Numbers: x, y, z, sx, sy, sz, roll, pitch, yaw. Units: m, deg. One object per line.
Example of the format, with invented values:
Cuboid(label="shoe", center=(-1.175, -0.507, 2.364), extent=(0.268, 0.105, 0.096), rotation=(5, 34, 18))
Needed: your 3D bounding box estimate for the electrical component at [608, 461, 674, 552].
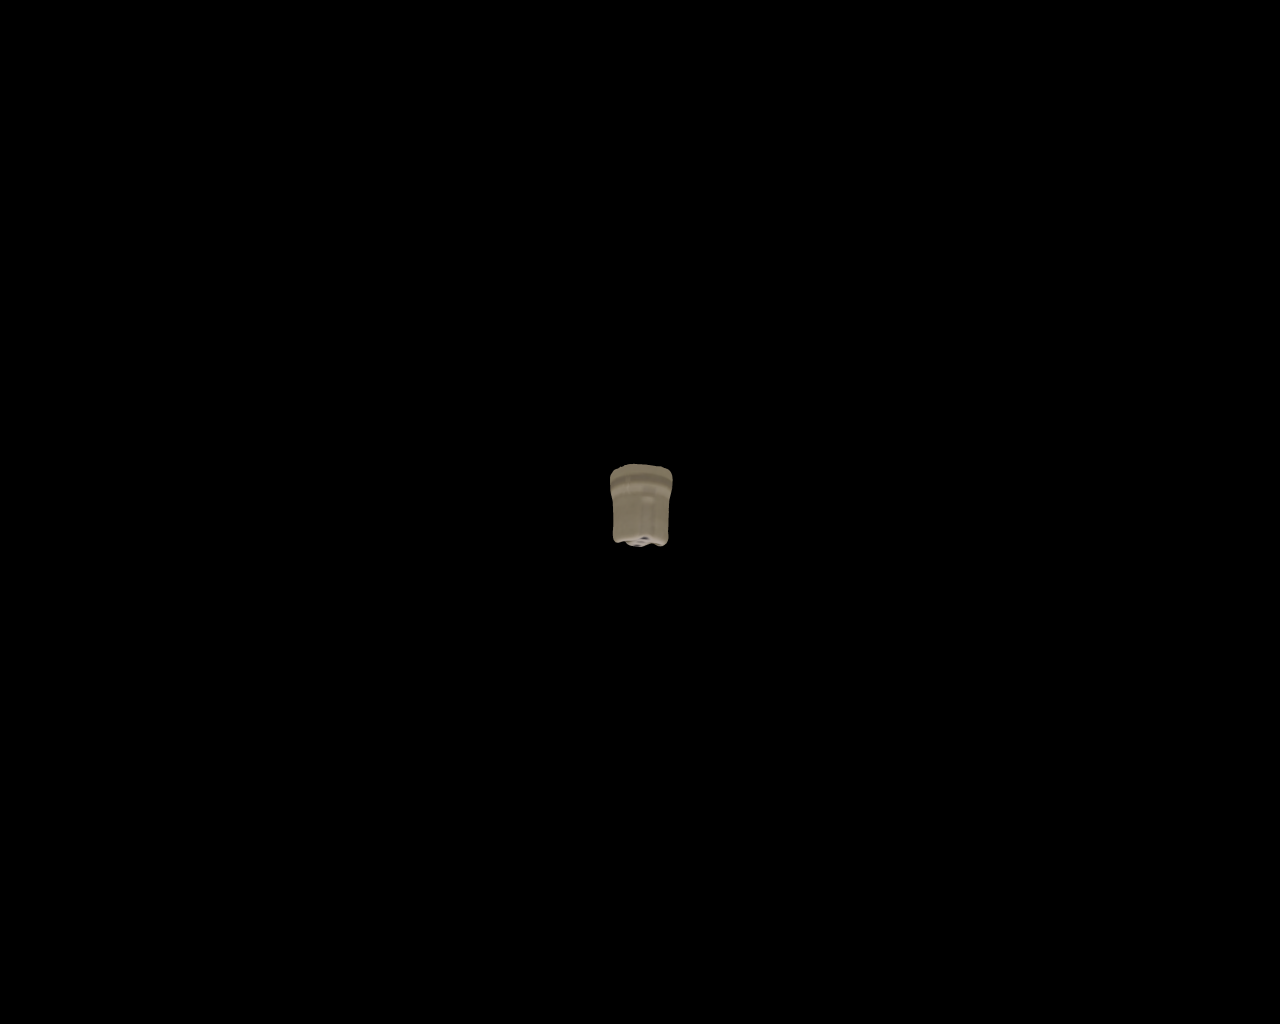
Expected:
Cuboid(label="electrical component", center=(0.001, -0.003, 0.650), extent=(0.040, 0.046, 0.040), rotation=(0, -19, 0))
